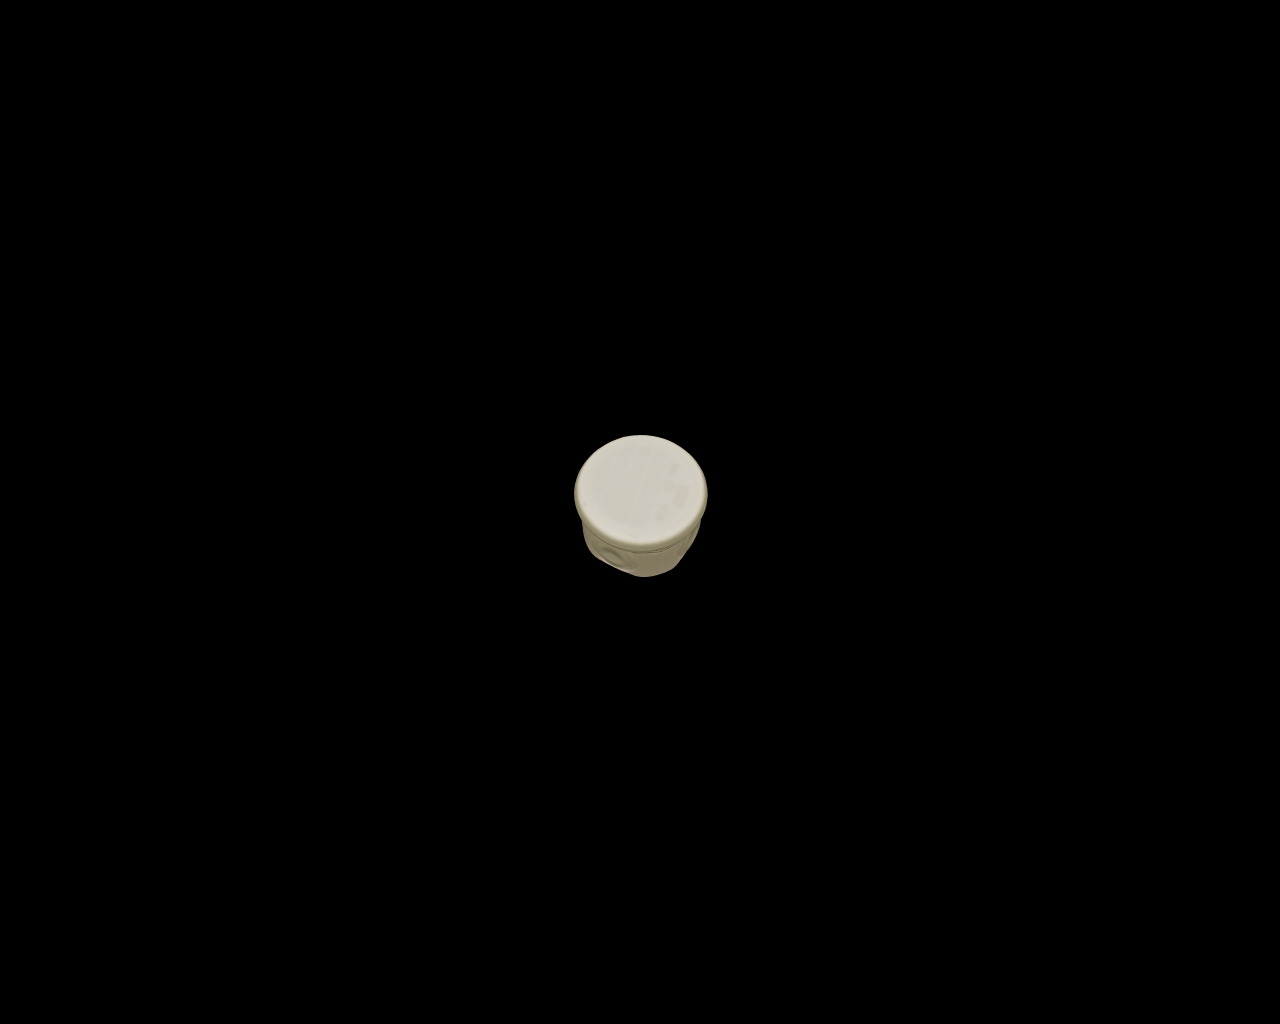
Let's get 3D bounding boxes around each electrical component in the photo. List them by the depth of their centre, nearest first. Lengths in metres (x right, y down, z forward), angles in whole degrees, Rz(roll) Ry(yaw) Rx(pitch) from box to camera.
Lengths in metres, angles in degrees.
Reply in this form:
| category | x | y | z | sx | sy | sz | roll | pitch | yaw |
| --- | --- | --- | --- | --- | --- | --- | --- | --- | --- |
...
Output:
| category | x | y | z | sx | sy | sz | roll | pitch | yaw |
| --- | --- | --- | --- | --- | --- | --- | --- | --- | --- |
| electrical component | 0.001 | -0.003 | 0.650 | 0.080 | 0.080 | 0.051 | 0 | -30 | 0 |
